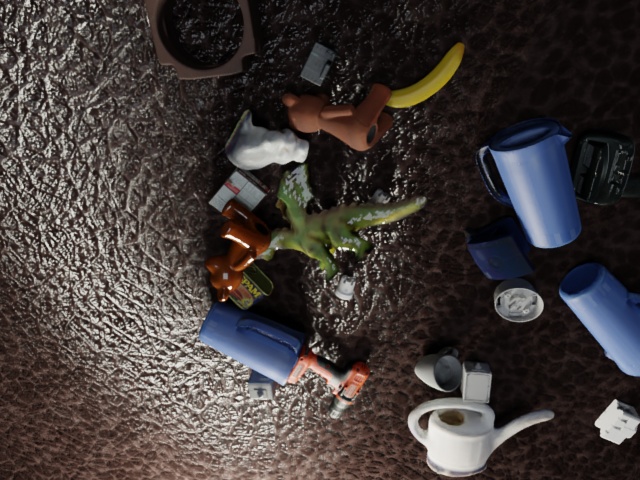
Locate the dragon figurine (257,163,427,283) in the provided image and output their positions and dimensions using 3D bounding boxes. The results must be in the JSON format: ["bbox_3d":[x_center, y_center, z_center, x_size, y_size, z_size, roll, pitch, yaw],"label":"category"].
[{"bbox_3d":[0.003,-0.056,1.107,0.405,0.124,0.242,-39,95,26],"label":"dragon figurine"}]

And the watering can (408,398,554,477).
[{"bbox_3d":[0.396,0.494,1.297,0.347,0.106,0.220,2,115,7],"label":"watering can"}]

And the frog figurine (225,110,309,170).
[{"bbox_3d":[-0.110,-0.187,1.064,0.158,0.125,0.135,29,148,-16],"label":"frog figurine"}]
